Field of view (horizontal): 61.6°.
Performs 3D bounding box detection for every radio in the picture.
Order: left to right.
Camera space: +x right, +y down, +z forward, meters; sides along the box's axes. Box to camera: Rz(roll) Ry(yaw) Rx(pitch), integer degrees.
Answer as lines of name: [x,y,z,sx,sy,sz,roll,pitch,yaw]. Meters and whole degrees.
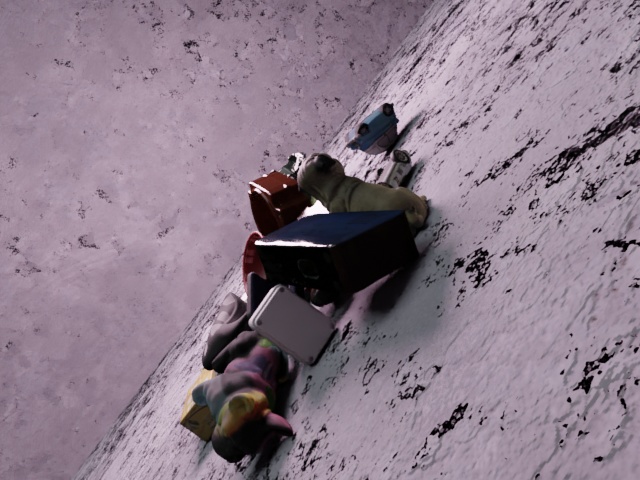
radio: [0.014,0.013,0.774,0.131,0.073,0.230,-28,16,-33]

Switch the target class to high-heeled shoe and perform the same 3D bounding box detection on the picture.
high-heeled shoe: [-0.183,0.181,1.052,0.145,0.086,0.249,-53,8,-15]

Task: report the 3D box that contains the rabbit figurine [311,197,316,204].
rabbit figurine: [-0.003,-0.085,1.343,0.121,0.159,0.170,-106,39,-66]

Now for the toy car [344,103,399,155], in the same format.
toy car: [0.146,-0.273,1.381,0.161,0.103,0.109,-46,9,-27]

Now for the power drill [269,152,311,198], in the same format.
power drill: [-0.046,-0.113,1.432,0.232,0.207,0.086,-42,28,-4]

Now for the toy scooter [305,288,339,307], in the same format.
toy scooter: [0.021,0.042,0.953,0.184,0.075,0.135,-61,10,-25]

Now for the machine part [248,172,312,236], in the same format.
machine part: [-0.087,-0.046,1.259,0.087,0.201,0.201,-23,28,-21]

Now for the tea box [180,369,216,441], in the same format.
tea box: [-0.221,0.316,1.085,0.098,0.068,0.170,-51,9,1]

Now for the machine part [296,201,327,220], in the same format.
machine part: [-0.002,-0.003,1.083,0.179,0.056,0.179,-33,39,32]

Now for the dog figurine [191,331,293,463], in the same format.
dog figurine: [-0.095,0.219,0.779,0.191,0.108,0.219,-53,14,-22]

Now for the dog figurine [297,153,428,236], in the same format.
dog figurine: [0.059,-0.070,0.836,0.121,0.190,0.172,-58,13,-27]

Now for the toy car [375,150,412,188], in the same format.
toy car: [0.128,-0.102,1.024,0.073,0.056,0.202,-51,7,45]

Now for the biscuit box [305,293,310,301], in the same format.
biscuit box: [-0.075,0.151,1.026,0.059,0.063,0.203,-45,12,40]

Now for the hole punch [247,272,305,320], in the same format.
hole punch: [-0.058,0.106,0.933,0.092,0.115,0.142,-27,45,18]

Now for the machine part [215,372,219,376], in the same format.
machine part: [-0.156,0.252,0.994,0.079,0.079,0.243,-53,11,-2]
